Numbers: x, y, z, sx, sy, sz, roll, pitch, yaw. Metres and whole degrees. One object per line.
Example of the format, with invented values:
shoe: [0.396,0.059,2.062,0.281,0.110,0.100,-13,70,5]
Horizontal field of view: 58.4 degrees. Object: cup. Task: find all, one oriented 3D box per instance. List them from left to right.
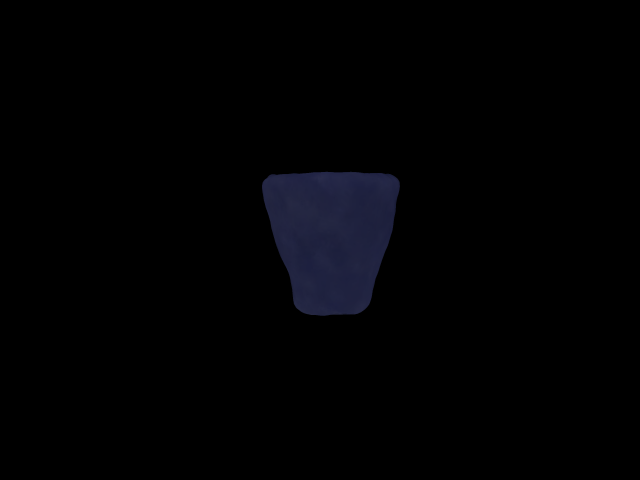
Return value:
cup: [0.004,0.001,0.400,0.092,0.095,0.117,-1,5,-15]
